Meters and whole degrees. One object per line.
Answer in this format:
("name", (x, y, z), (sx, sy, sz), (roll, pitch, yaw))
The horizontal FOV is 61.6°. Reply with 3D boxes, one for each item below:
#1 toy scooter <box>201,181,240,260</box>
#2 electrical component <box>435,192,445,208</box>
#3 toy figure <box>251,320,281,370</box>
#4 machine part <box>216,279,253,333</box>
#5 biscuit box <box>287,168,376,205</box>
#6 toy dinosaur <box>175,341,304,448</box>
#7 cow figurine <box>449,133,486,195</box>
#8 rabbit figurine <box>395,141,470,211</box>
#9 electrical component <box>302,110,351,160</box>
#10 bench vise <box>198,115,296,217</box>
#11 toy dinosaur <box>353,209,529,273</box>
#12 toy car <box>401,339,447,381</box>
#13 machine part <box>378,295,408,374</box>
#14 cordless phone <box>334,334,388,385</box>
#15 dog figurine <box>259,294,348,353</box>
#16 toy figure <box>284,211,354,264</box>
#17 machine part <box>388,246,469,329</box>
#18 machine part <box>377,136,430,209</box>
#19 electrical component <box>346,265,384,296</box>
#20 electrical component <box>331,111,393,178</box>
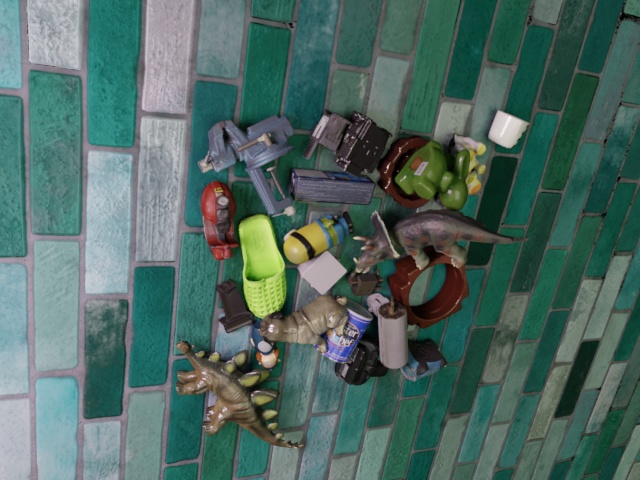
("toy scooter", (-0.213, -0.030, 1.161), (0.075, 0.135, 0.183), (-7, 113, -19))
("electrical component", (0.333, -0.121, 1.418), (0.063, 0.021, 0.093), (-38, 121, -4))
("toy figure", (-0.138, 0.277, 1.372), (0.064, 0.058, 0.154), (2, 119, 19))
("machine part", (-0.212, 0.162, 1.301), (0.084, 0.039, 0.138), (-15, 118, -10))
("biscuit box", (0.029, -0.123, 1.263), (0.203, 0.059, 0.062), (2, 118, -23))
("toy dinosaur", (-0.206, 0.402, 1.346), (0.199, 0.105, 0.470), (-28, 119, 3))
("cow figurine", (0.367, -0.191, 1.373), (0.068, 0.098, 0.167), (-33, 139, -13))
("rabbit figurine", (0.288, -0.144, 1.279), (0.170, 0.121, 0.159), (35, 77, -27))
("electrical component", (0.011, -0.229, 1.206), (0.047, 0.075, 0.119), (23, 97, -28))
("bench vise", (-0.131, -0.151, 1.142), (0.224, 0.129, 0.240), (-32, 103, -29))
("toy dinosaur", (0.269, -0.017, 1.292), (0.405, 0.131, 0.192), (-15, 149, 31))
("toy car", (0.285, 0.355, 1.566), (0.161, 0.109, 0.103), (2, 134, -36))
("machine part", (0.194, 0.253, 1.424), (0.079, 0.079, 0.242), (-16, 118, -16))
("cordless phone", (0.143, 0.336, 1.513), (0.184, 0.089, 0.146), (10, 108, -38))
("dog figurine", (-0.037, 0.188, 1.308), (0.190, 0.121, 0.172), (21, 102, -46))
("toy figure", (-0.003, -0.007, 1.286), (0.180, 0.089, 0.082), (-22, 110, -11))
("machine part", (0.297, 0.125, 1.473), (0.201, 0.087, 0.201), (-26, 118, -12))
("machine part", (0.227, -0.170, 1.334), (0.179, 0.056, 0.179), (-8, 113, -20))
("electrical component", (0.120, 0.107, 1.416), (0.102, 0.045, 0.078), (-7, 143, -17))
("electrical component", (0.093, -0.213, 1.239), (0.115, 0.058, 0.134), (18, 104, -48))
